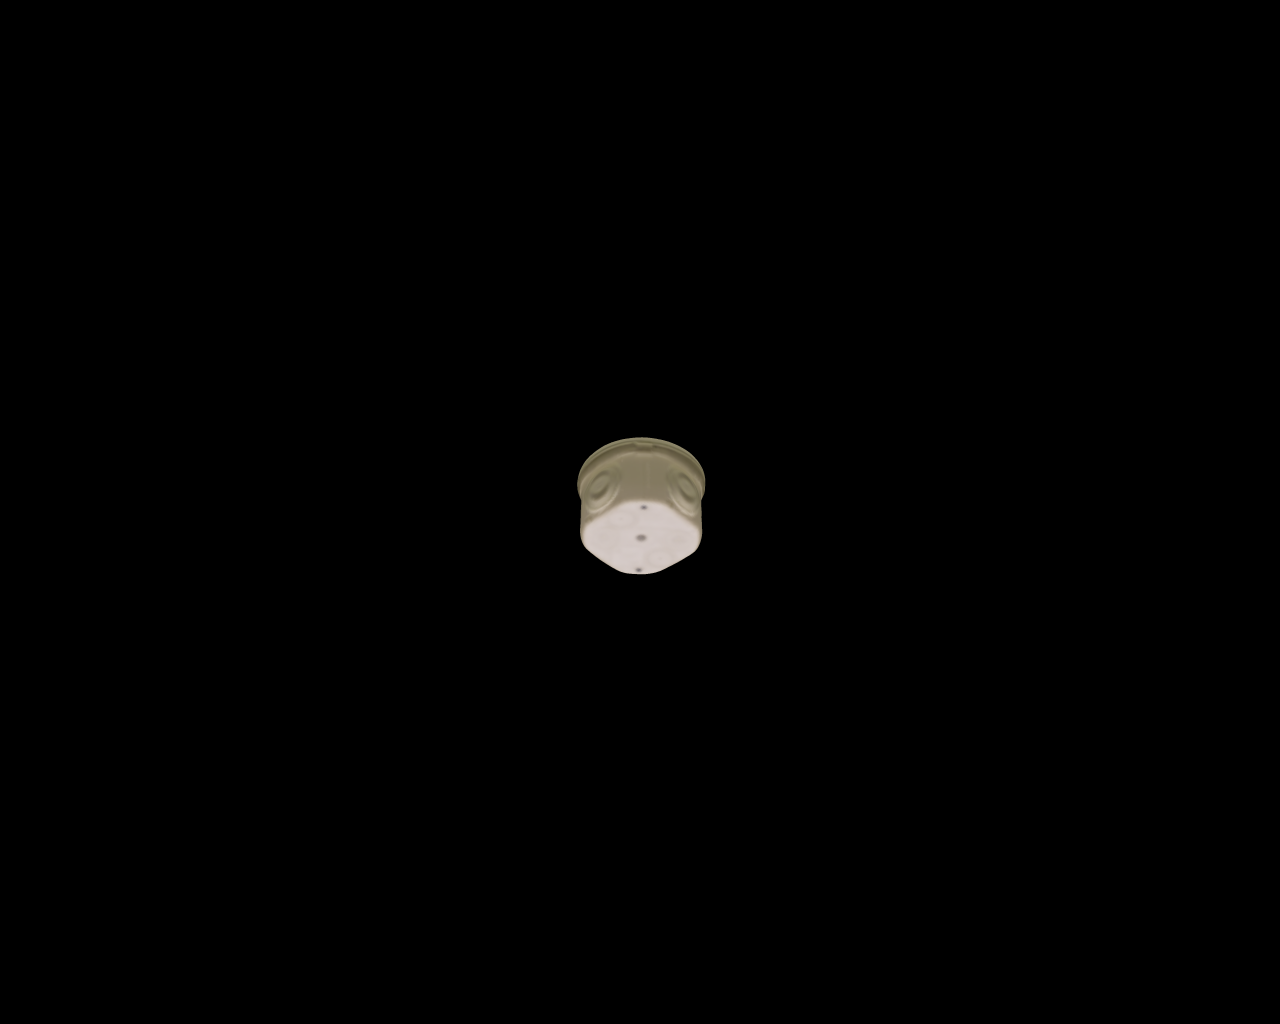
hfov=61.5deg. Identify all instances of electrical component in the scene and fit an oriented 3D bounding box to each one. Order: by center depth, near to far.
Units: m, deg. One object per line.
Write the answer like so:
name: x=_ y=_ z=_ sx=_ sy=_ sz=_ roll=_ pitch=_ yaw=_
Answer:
electrical component: x=0.001 y=-0.003 z=0.650 sx=0.080 sy=0.051 sz=0.080 roll=0 pitch=-40 yaw=0
